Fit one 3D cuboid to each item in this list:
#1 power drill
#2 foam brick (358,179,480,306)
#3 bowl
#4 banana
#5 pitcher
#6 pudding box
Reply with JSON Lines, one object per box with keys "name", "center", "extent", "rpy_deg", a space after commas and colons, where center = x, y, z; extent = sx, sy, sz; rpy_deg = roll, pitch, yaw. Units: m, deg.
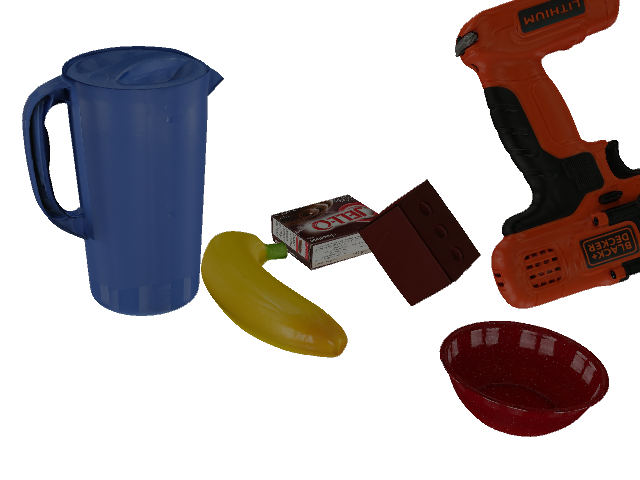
{"name": "power drill", "center": [0.176, -0.067, 0.664], "extent": [0.184, 0.187, 0.057], "rpy_deg": [-18, -2, -5]}
{"name": "foam brick", "center": [0.079, 0.003, 0.857], "extent": [0.051, 0.078, 0.052], "rpy_deg": [-34, 3, 40]}
{"name": "bowl", "center": [0.192, 0.140, 1.031], "extent": [0.162, 0.055, 0.162], "rpy_deg": [5, 26, -2]}
{"name": "banana", "center": [-0.038, 0.026, 0.671], "extent": [0.069, 0.037, 0.198], "rpy_deg": [-4, 18, -11]}
{"name": "pitcher", "center": [-0.180, -0.053, 1.009], "extent": [0.149, 0.243, 0.144], "rpy_deg": [9, 26, 12]}
{"name": "pudding box", "center": [0.012, -0.011, 1.239], "extent": [0.113, 0.039, 0.090], "rpy_deg": [-18, 31, -27]}
